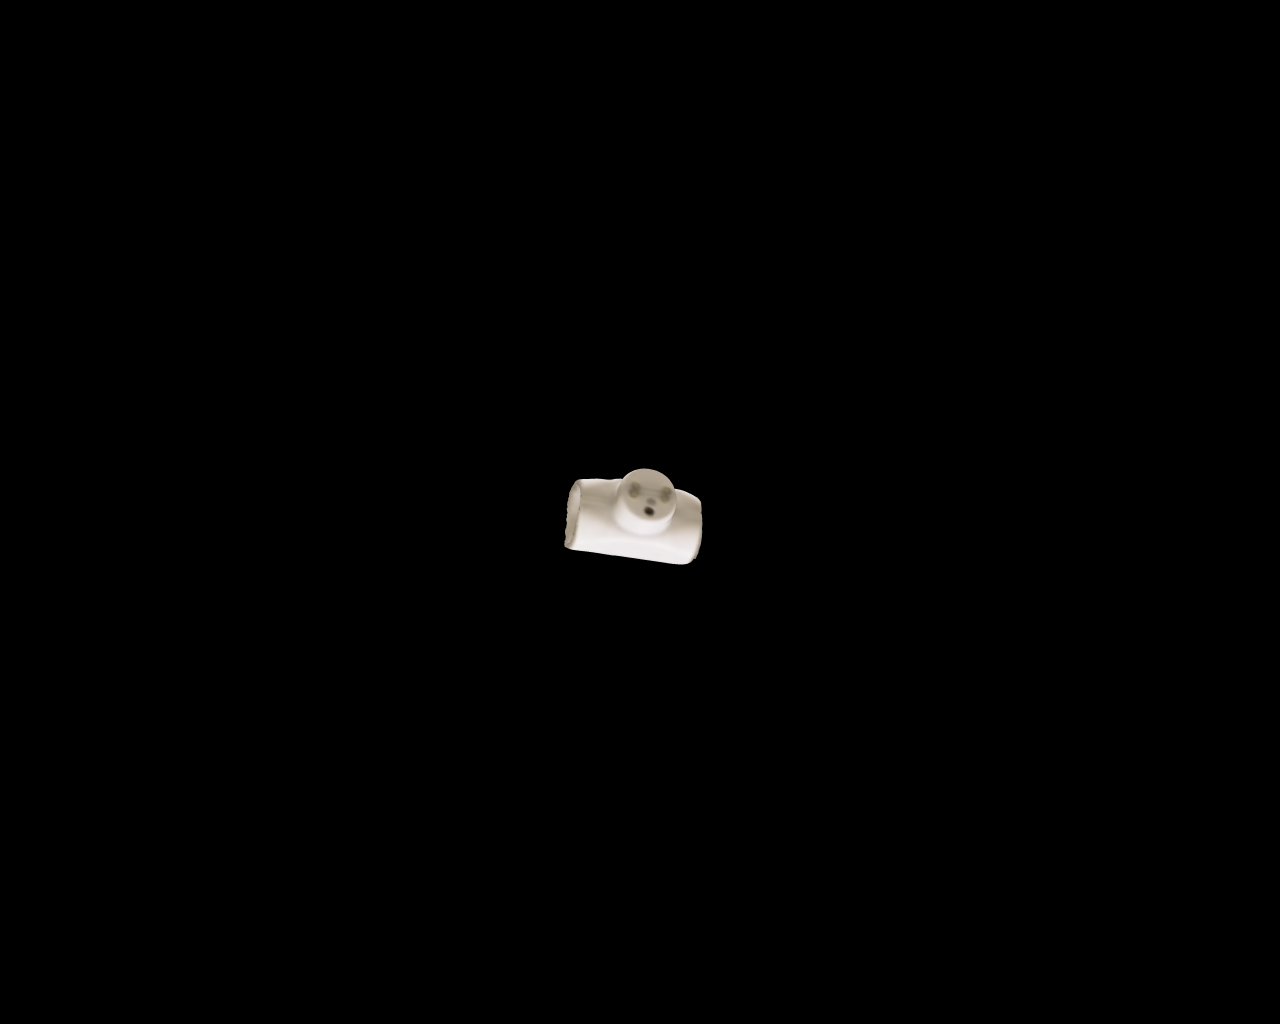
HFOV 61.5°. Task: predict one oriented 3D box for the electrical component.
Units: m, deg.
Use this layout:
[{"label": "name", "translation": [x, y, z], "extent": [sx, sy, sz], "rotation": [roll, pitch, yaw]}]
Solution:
[{"label": "electrical component", "translation": [0.001, -0.003, 0.650], "extent": [0.077, 0.044, 0.079], "rotation": [8, -32, -14]}]
